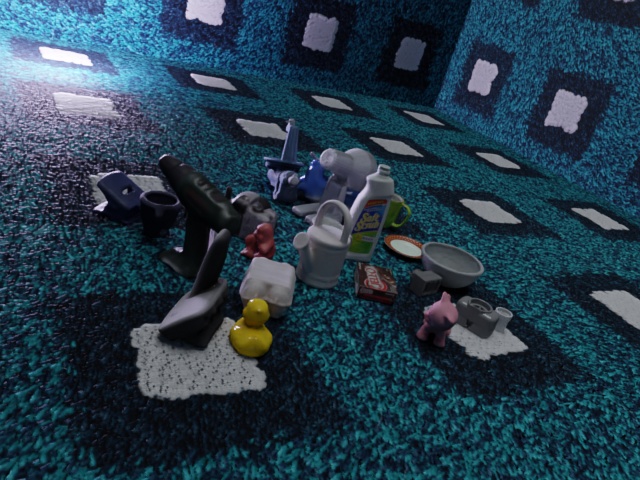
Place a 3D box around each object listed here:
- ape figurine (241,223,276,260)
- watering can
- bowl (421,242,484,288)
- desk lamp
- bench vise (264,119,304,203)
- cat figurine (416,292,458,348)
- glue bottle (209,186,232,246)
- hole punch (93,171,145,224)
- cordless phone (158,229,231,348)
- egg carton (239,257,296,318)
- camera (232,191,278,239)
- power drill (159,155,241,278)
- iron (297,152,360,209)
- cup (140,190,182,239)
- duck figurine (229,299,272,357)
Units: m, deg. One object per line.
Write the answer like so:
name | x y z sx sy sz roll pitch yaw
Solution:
ape figurine | -0.133 0.003 1.307 0.076 0.092 0.077 7 26 -21
watering can | 0.013 0.006 1.273 0.100 0.194 0.173 24 25 15
bowl | 0.331 0.075 1.476 0.167 0.075 0.167 14 24 -6
desk lamp | 0.048 -0.158 1.617 0.117 0.213 0.204 34 30 33
bench vise | -0.083 -0.232 1.680 0.122 0.220 0.206 -3 31 -37
cat figurine | 0.255 0.158 1.200 0.067 0.118 0.128 23 25 12
glue bottle | -0.212 -0.038 1.243 0.037 0.173 0.078 5 27 -24
hole punch | -0.451 -0.100 1.319 0.101 0.091 0.109 19 24 4
cordless phone | -0.205 0.077 0.990 0.094 0.185 0.147 16 24 -1
egg carton | -0.105 0.093 1.163 0.107 0.069 0.150 15 24 -5
camera | -0.161 -0.067 1.427 0.143 0.101 0.137 24 25 15
power drill | -0.265 -0.040 1.172 0.228 0.208 0.076 30 27 26
iron | 0.065 -0.172 1.745 0.258 0.141 0.118 15 24 -4
cup | -0.355 -0.045 1.261 0.092 0.095 0.117 9 26 -17
duck figurine | -0.116 0.148 1.018 0.078 0.086 0.104 10 25 -16
